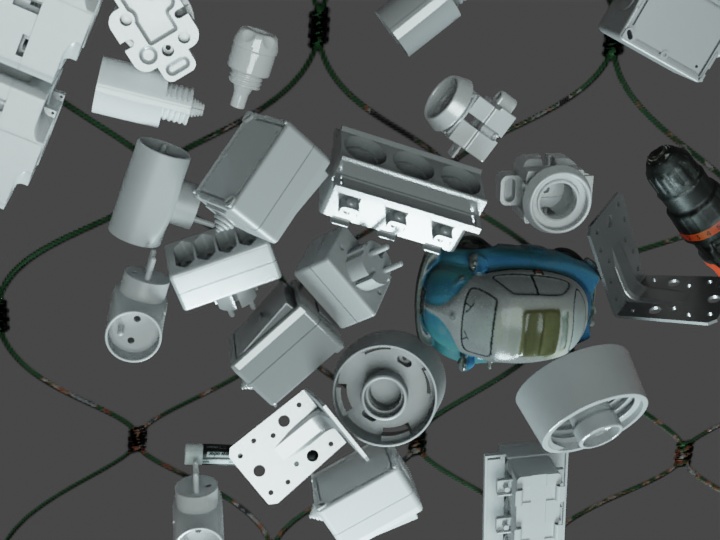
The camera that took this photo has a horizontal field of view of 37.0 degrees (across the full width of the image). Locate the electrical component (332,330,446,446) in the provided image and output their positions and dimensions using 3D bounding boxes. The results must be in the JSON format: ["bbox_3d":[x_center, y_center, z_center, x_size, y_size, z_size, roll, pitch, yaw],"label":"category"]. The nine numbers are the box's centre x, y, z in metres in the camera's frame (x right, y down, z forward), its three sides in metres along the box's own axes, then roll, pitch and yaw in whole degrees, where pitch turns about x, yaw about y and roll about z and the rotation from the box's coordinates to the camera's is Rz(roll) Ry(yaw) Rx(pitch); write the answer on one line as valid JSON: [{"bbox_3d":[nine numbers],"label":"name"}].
[{"bbox_3d":[0.025,0.103,0.935,0.099,0.064,0.099,1,99,6],"label":"electrical component"}]

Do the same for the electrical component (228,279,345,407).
[{"bbox_3d":[-0.070,0.062,0.896,0.096,0.061,0.061,-41,111,7],"label":"electrical component"}]

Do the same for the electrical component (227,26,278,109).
[{"bbox_3d":[-0.086,-0.154,0.827,0.035,0.035,0.061,15,110,-14],"label":"electrical component"}]

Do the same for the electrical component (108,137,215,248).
[{"bbox_3d":[-0.149,-0.056,0.850,0.079,0.043,0.077,18,107,-15],"label":"electrical component"}]

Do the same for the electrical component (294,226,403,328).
[{"bbox_3d":[0.000,0.000,0.875,0.077,0.047,0.065,-24,117,36],"label":"electrical component"}]

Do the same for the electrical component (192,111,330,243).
[{"bbox_3d":[-0.077,-0.064,0.829,0.061,0.062,0.096,40,79,-38],"label":"electrical component"}]

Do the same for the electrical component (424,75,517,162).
[{"bbox_3d":[0.085,-0.123,0.860,0.055,0.048,0.066,31,103,-26],"label":"electrical component"}]

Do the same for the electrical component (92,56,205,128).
[{"bbox_3d":[-0.159,-0.131,0.819,0.081,0.043,0.043,12,108,-13],"label":"electrical component"}]

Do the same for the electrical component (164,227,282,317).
[{"bbox_3d":[-0.106,0.007,0.879,0.083,0.047,0.075,-19,128,-3],"label":"electrical component"}]

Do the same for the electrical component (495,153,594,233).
[{"bbox_3d":[0.157,-0.063,0.888,0.078,0.057,0.058,-3,111,-8],"label":"electrical component"}]

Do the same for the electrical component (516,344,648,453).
[{"bbox_3d":[0.197,0.119,0.933,0.108,0.060,0.108,-15,148,-10],"label":"electrical component"}]

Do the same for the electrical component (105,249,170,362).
[{"bbox_3d":[-0.175,0.022,0.857,0.043,0.077,0.079,15,107,-14],"label":"electrical component"}]

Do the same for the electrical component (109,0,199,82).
[{"bbox_3d":[-0.151,-0.182,0.794,0.058,0.057,0.078,-30,112,3],"label":"electrical component"}]

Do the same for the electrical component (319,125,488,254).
[{"bbox_3d":[0.032,-0.062,0.863,0.121,0.078,0.063,16,128,-14],"label":"electrical component"}]

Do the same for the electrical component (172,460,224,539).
[{"bbox_3d":[-0.141,0.204,0.931,0.043,0.077,0.079,-3,111,-8],"label":"electrical component"}]

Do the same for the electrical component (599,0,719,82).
[{"bbox_3d":[0.247,-0.194,0.850,0.096,0.061,0.061,24,105,-17],"label":"electrical component"}]

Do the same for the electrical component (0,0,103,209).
[{"bbox_3d":[-0.236,-0.147,0.768,0.060,0.105,0.186,22,106,-16],"label":"electrical component"}]

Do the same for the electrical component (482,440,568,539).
[{"bbox_3d":[0.156,0.226,0.994,0.079,0.063,0.121,-4,111,-7],"label":"electrical component"}]

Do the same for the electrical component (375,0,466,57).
[{"bbox_3d":[0.057,-0.206,0.825,0.081,0.043,0.043,-37,112,6],"label":"electrical component"}]

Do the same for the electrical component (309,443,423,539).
[{"bbox_3d":[0.001,0.204,0.962,0.096,0.061,0.061,-29,112,3],"label":"electrical component"}]
